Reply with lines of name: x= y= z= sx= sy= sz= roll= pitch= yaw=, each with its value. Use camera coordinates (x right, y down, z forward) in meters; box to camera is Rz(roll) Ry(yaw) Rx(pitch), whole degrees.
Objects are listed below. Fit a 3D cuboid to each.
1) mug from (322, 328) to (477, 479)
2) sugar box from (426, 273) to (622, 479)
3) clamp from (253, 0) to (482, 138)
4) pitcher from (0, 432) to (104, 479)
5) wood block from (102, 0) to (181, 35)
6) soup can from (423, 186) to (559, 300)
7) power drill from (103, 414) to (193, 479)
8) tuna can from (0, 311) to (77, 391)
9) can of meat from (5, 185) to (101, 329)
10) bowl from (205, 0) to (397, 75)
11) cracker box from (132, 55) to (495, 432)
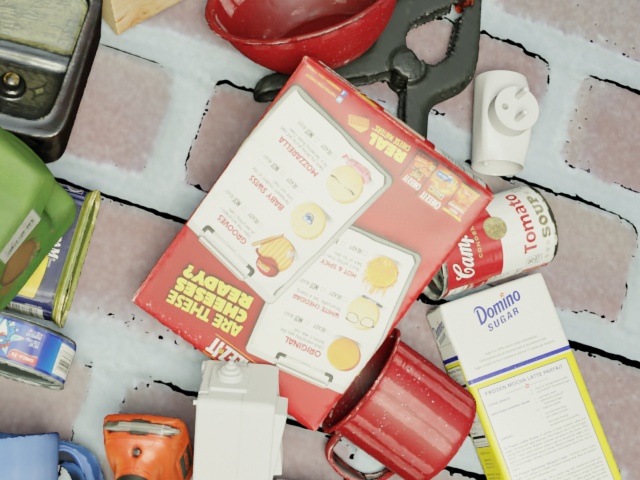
mug: x=0.053 y=0.134 z=0.789 sx=0.081 sy=0.093 sz=0.117 roll=37 pitch=103 yaw=-7
sugar box: x=0.157 y=0.123 z=0.830 sx=0.093 sy=0.048 sz=0.176 roll=-16 pitch=78 yaw=-15
clamp: x=0.072 y=-0.126 z=0.872 sx=0.209 sy=0.036 sz=0.164 roll=-43 pitch=89 yaw=-17
pitcher: x=-0.217 y=0.245 z=0.687 sx=0.149 sy=0.145 sz=0.243 roll=-6 pitch=82 yaw=-1
wood block: x=-0.098 y=-0.262 z=0.830 sx=0.206 sy=0.091 sz=0.090 roll=-33 pitch=72 yaw=-17
soup can: x=0.126 y=0.001 z=0.839 sx=0.102 sy=0.069 sz=0.068 roll=-16 pitch=81 yaw=-16
power drill: x=-0.122 y=0.223 z=0.702 sx=0.057 sy=0.184 sz=0.187 roll=3 pitch=57 yaw=0
tuna can: x=-0.214 y=0.075 z=0.739 sx=0.086 sy=0.086 sz=0.033 roll=19 pitch=73 yaw=-8
can of meat: x=-0.213 y=0.004 z=0.771 sx=0.084 sy=0.057 sz=0.102 roll=15 pitch=74 yaw=-6
bowl: x=-0.005 y=-0.176 z=0.832 sx=0.162 sy=0.162 sz=0.055 roll=-34 pitch=131 yaw=-17
cracker box: x=-0.005 y=0.001 z=0.768 sx=0.164 sy=0.072 sz=0.214 roll=36 pitch=100 yaw=-1
